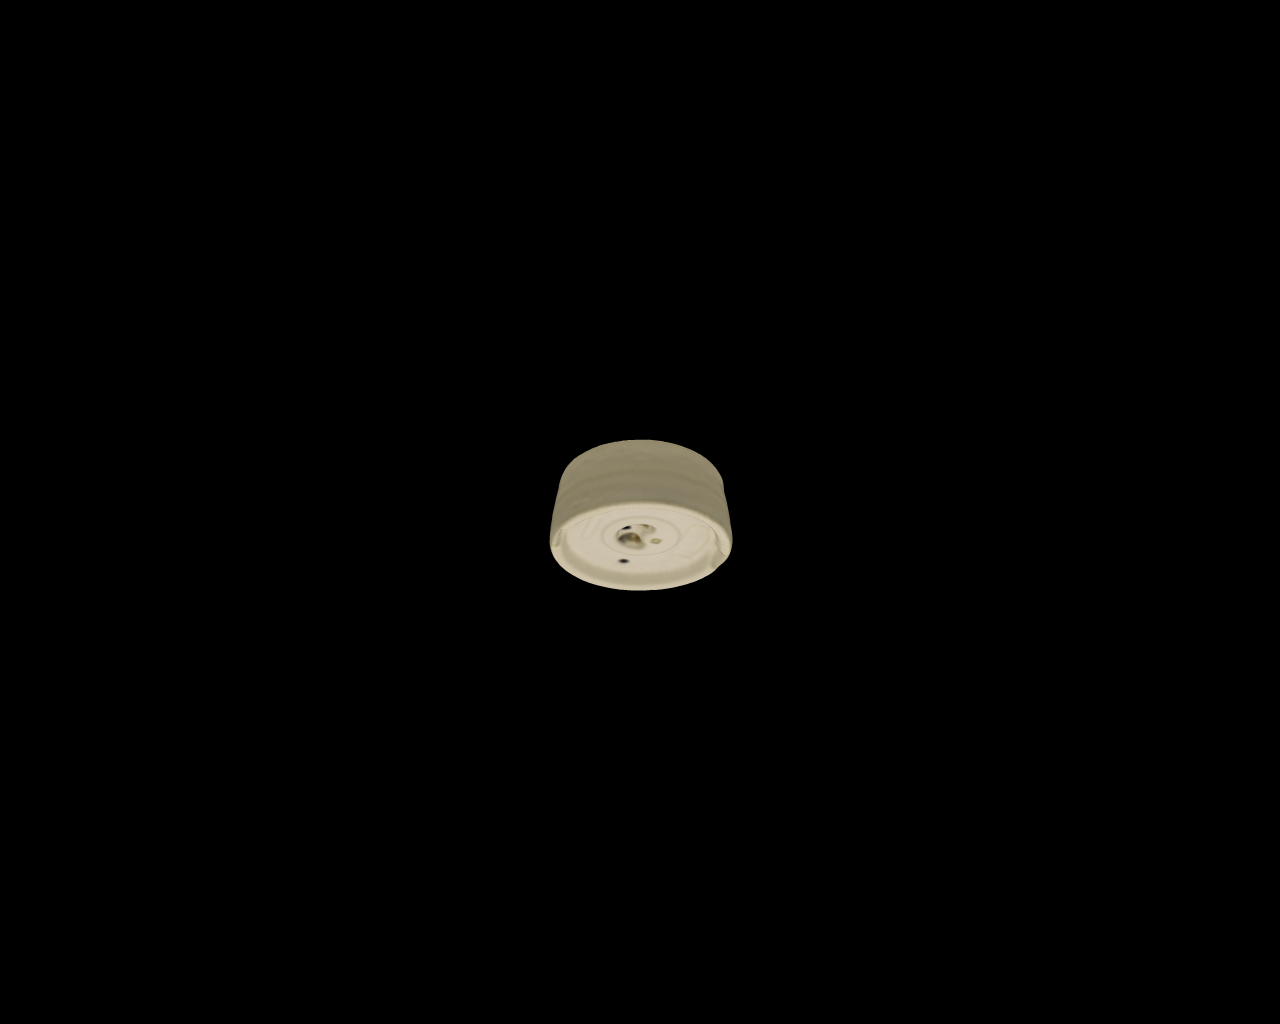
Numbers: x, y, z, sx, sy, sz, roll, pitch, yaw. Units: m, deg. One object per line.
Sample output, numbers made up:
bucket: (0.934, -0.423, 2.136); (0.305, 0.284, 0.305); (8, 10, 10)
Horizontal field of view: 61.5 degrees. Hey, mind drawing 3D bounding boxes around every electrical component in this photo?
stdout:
electrical component: (0.001, -0.003, 0.650); (0.108, 0.060, 0.108); (0, -31, 0)
